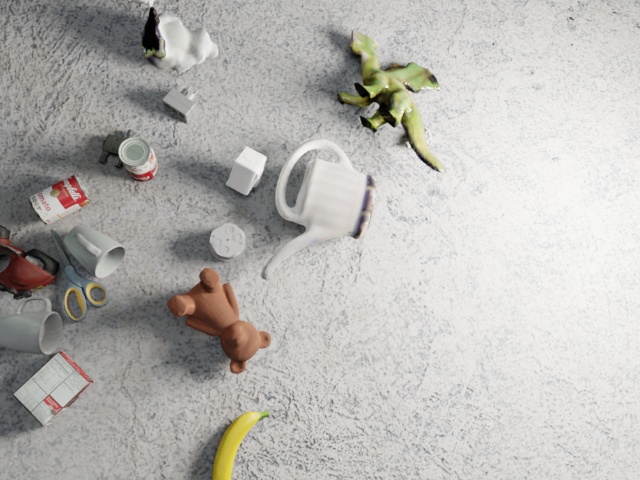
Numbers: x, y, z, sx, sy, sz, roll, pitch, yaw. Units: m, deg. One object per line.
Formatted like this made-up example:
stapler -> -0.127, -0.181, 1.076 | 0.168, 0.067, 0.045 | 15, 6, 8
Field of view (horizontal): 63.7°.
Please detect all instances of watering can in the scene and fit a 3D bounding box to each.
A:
watering can -> 0.003, -0.057, 1.139 | 0.224, 0.103, 0.352 | 16, 73, -6

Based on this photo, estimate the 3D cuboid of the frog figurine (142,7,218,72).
frog figurine -> -0.327, -0.459, 1.207 | 0.160, 0.120, 0.139 | -8, 66, -47

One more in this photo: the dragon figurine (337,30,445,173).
dragon figurine -> 0.203, -0.354, 1.247 | 0.412, 0.120, 0.246 | 45, 65, 8
